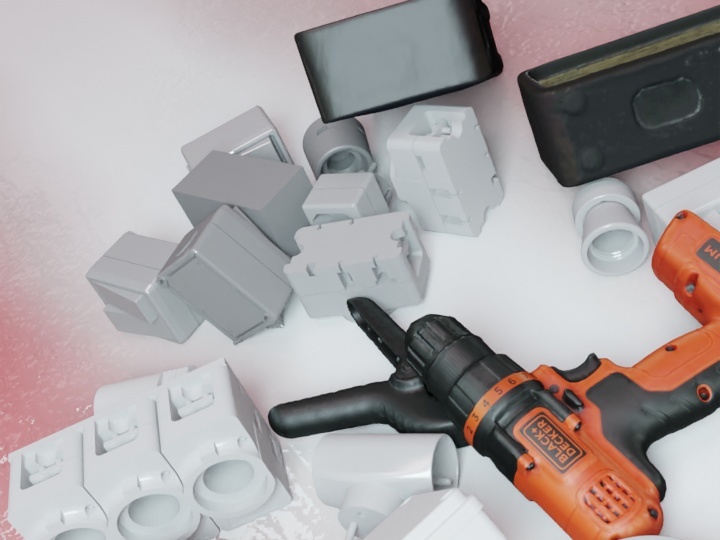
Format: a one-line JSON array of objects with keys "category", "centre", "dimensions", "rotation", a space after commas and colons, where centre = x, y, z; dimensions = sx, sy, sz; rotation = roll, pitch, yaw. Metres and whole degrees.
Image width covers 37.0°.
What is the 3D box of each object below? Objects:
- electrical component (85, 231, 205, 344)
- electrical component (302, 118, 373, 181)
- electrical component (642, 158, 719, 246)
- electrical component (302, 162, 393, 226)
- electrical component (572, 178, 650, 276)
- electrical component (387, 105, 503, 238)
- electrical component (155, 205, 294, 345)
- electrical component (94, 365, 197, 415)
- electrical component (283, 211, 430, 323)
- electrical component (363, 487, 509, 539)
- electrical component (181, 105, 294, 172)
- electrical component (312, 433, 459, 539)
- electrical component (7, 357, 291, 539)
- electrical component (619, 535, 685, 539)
[{"category": "electrical component", "centre": [-0.170, 0.015, 0.854], "dimensions": [0.096, 0.061, 0.061], "rotation": [12, 52, 39]}, {"category": "electrical component", "centre": [-0.017, -0.096, 0.902], "dimensions": [0.055, 0.055, 0.047], "rotation": [-23, 41, 4]}, {"category": "electrical component", "centre": [0.229, -0.026, 0.681], "dimensions": [0.066, 0.047, 0.076], "rotation": [-26, 37, 1]}, {"category": "electrical component", "centre": [0.001, -0.050, 0.827], "dimensions": [0.047, 0.065, 0.076], "rotation": [1, 45, 31]}, {"category": "electrical component", "centre": [0.168, -0.030, 0.723], "dimensions": [0.045, 0.045, 0.055], "rotation": [-15, 38, 14]}, {"category": "electrical component", "centre": [0.061, -0.074, 0.800], "dimensions": [0.056, 0.089, 0.050], "rotation": [10, 50, 38]}, {"category": "electrical component", "centre": [-0.089, 0.006, 0.798], "dimensions": [0.062, 0.096, 0.061], "rotation": [-31, 24, 48]}, {"category": "electrical component", "centre": [-0.141, 0.094, 0.759], "dimensions": [0.081, 0.043, 0.043], "rotation": [-14, 39, 16]}, {"category": "electrical component", "centre": [0.000, 0.000, 0.777], "dimensions": [0.089, 0.055, 0.050], "rotation": [-8, 41, 22]}, {"category": "electrical component", "centre": [0.018, 0.164, 0.531], "dimensions": [0.109, 0.056, 0.108], "rotation": [-39, -4, -17]}, {"category": "electrical component", "centre": [-0.108, -0.087, 0.937], "dimensions": [0.096, 0.061, 0.061], "rotation": [-29, 38, -4]}, {"category": "electrical component", "centre": [0.011, 0.132, 0.626], "dimensions": [0.077, 0.044, 0.079], "rotation": [-4, 43, 26]}, {"category": "electrical component", "centre": [-0.130, 0.133, 0.670], "dimensions": [0.150, 0.089, 0.061], "rotation": [-24, 38, 3]}, {"category": "electrical component", "centre": [0.135, 0.173, 0.492], "dimensions": [0.108, 0.060, 0.108], "rotation": [-16, 39, 13]}]
